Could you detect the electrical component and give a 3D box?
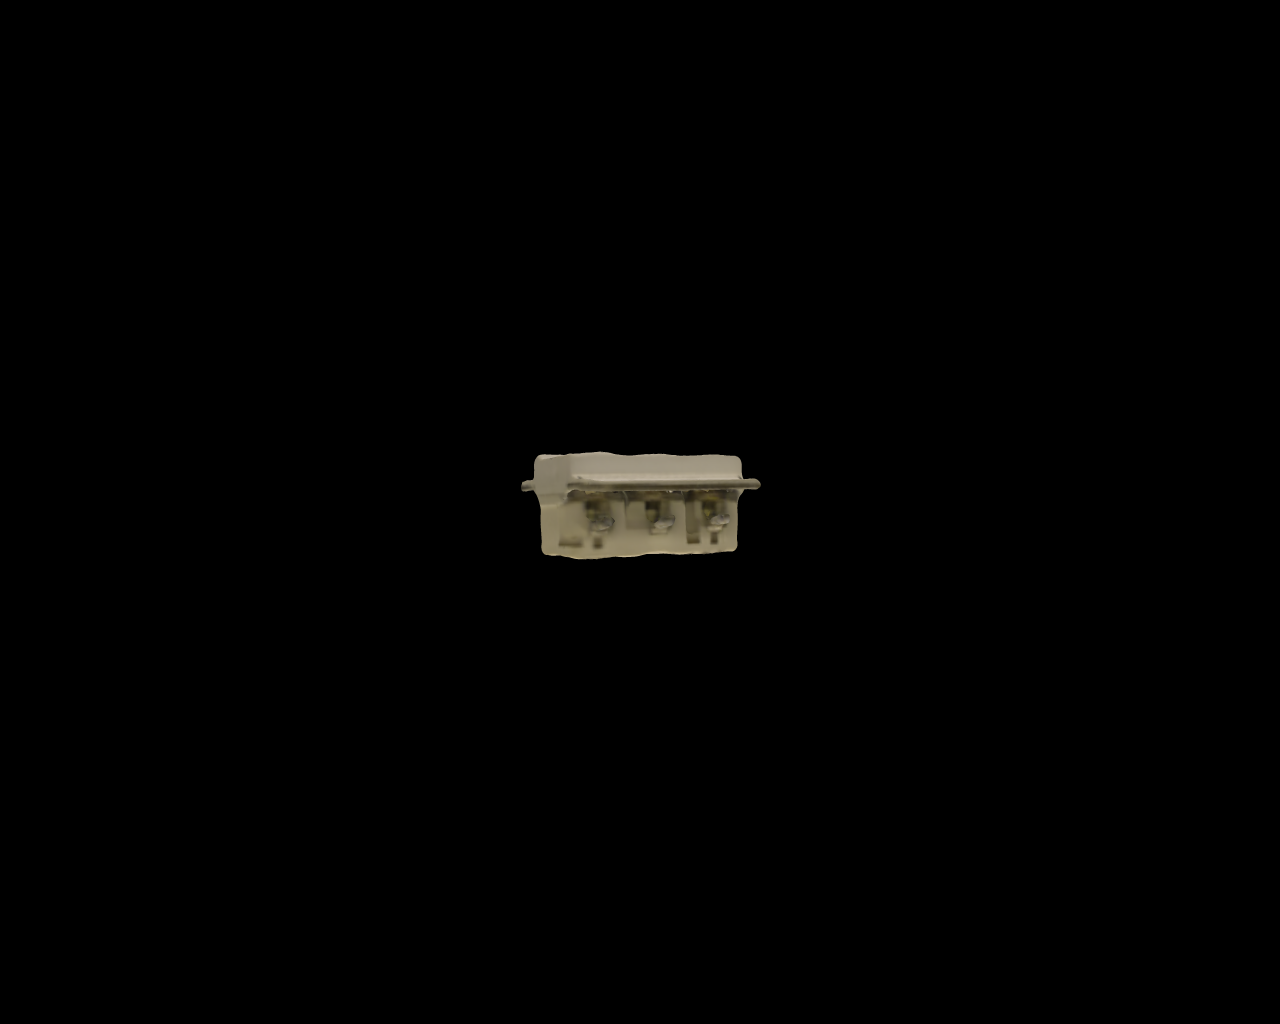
[{"bbox_3d":[0.001,-0.003,0.650,0.121,0.063,0.078,0,0,-32],"label":"electrical component"}]
